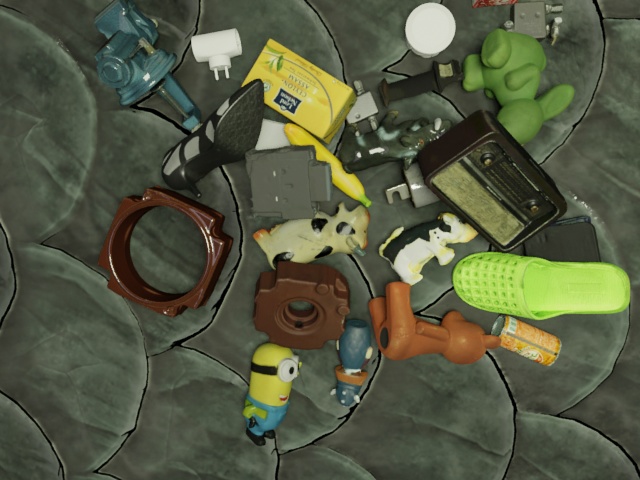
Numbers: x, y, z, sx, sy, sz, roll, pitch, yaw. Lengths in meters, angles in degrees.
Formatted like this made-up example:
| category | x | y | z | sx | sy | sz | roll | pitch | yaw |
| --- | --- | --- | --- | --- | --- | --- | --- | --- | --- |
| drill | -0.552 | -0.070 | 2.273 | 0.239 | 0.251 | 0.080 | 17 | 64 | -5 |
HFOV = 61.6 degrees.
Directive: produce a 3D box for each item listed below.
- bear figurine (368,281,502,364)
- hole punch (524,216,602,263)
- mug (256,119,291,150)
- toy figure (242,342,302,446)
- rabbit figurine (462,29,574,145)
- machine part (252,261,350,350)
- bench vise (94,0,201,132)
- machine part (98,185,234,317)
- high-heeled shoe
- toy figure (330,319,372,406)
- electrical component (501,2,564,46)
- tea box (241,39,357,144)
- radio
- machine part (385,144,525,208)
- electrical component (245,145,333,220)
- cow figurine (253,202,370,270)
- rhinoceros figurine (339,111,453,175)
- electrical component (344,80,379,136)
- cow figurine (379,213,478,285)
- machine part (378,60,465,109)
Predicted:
| category | x | y | z | sx | sy | sz | roll | pitch | yaw |
| --- | --- | --- | --- | --- | --- | --- | --- | --- | --- |
| bear figurine | 0.197 | 0.148 | 0.924 | 0.196 | 0.120 | 0.132 | 0 | 64 | -15 |
| hole punch | 0.414 | 0.021 | 0.914 | 0.116 | 0.092 | 0.142 | -9 | 99 | 31 |
| mug | -0.080 | -0.151 | 0.933 | 0.109 | 0.081 | 0.107 | 9 | 104 | -25 |
| toy figure | -0.094 | 0.273 | 0.970 | 0.089 | 0.082 | 0.180 | 18 | 99 | 0 |
| rabbit figurine | 0.316 | -0.228 | 0.870 | 0.159 | 0.121 | 0.170 | 3 | 76 | -22 |
| machine part | -0.033 | 0.116 | 0.925 | 0.179 | 0.056 | 0.179 | 1 | 126 | 2 |
| bench vise | -0.277 | -0.276 | 0.900 | 0.129 | 0.224 | 0.240 | -35 | 122 | 11 |
| machine part | -0.273 | 0.020 | 0.954 | 0.201 | 0.087 | 0.201 | 25 | 97 | 0 |
| high-heeled shoe | -0.184 | -0.180 | 0.905 | 0.248 | 0.086 | 0.145 | -54 | 48 | 14 |
| toy figure | 0.060 | 0.222 | 0.964 | 0.058 | 0.064 | 0.154 | -1 | 103 | -34 |
| electrical component | 0.351 | -0.356 | 0.890 | 0.102 | 0.045 | 0.078 | 4 | 95 | 4 |
| tea box | -0.034 | -0.248 | 0.907 | 0.170 | 0.068 | 0.098 | 32 | 97 | 9 |
| radio | 0.271 | -0.086 | 0.835 | 0.229 | 0.073 | 0.131 | 34 | 122 | -31 |
| machine part | 0.228 | -0.115 | 0.908 | 0.243 | 0.079 | 0.079 | -18 | 94 | 6 |
| electrical component | -0.047 | -0.093 | 0.862 | 0.134 | 0.058 | 0.114 | -2 | 111 | 11 |
| cow figurine | -0.002 | -0.003 | 0.933 | 0.195 | 0.085 | 0.127 | -29 | 87 | 4 |
| rhinoceros figurine | 0.124 | -0.161 | 0.885 | 0.190 | 0.112 | 0.073 | -11 | 120 | 10 |
| electrical component | 0.067 | -0.227 | 0.936 | 0.063 | 0.021 | 0.094 | -22 | 94 | 7 |
| cow figurine | 0.190 | 0.000 | 0.930 | 0.167 | 0.068 | 0.098 | -37 | 86 | 6 |
| machine part | 0.169 | -0.265 | 0.905 | 0.139 | 0.084 | 0.039 | -14 | 130 | 14 |
